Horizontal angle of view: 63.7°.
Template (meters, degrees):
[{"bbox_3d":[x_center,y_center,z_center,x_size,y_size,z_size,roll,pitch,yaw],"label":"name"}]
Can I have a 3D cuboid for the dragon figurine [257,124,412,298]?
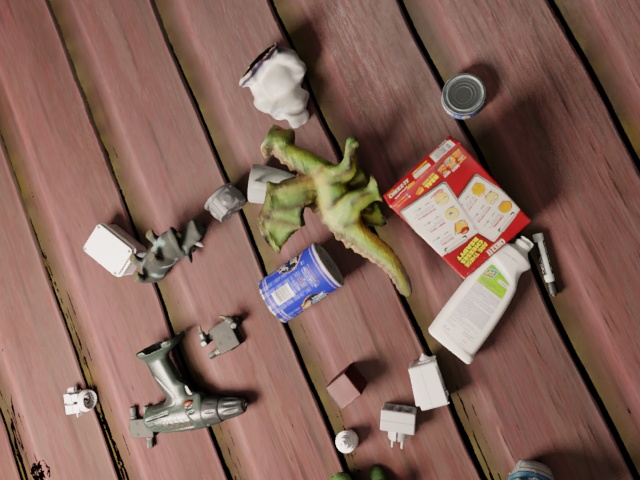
[{"bbox_3d":[0.003,-0.050,0.986,0.243,0.121,0.413,-19,80,-7],"label":"dragon figurine"}]

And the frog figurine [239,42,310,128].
[{"bbox_3d":[-0.076,-0.318,1.079,0.157,0.124,0.137,42,89,-25],"label":"frog figurine"}]
